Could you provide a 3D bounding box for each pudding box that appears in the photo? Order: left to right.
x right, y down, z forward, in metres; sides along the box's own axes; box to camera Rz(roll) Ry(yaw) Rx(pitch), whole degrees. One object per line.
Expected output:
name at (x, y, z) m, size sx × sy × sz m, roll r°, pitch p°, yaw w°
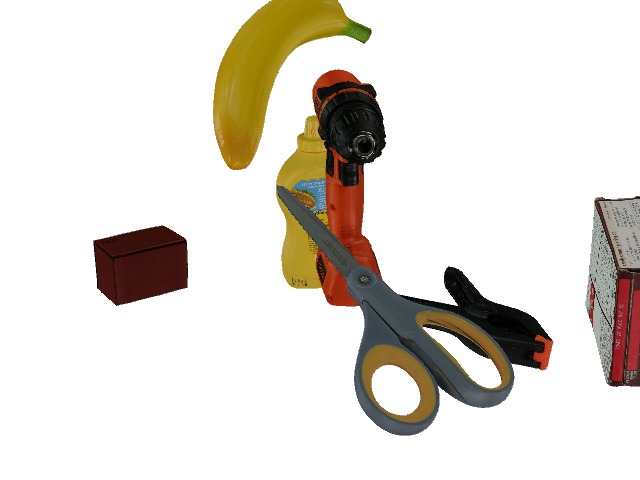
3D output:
pudding box at (0.208, 0.032, 0.725) m, size 0.039 × 0.090 × 0.113 m, roll 0°, pitch 27°, yaw 4°

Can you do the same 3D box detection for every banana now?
banana at (-0.028, -0.124, 0.731) m, size 0.197 × 0.069 × 0.037 m, roll -51°, pitch 0°, yaw -41°

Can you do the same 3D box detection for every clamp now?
clamp at (0.153, 0.072, 1.031) m, size 0.172 × 0.039 × 0.120 m, roll 24°, pitch 36°, yaw 29°

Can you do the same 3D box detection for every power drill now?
power drill at (0.027, -0.042, 0.918) m, size 0.057 × 0.188 × 0.184 m, roll -2°, pitch 22°, yaw -4°

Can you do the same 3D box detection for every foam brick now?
foam brick at (-0.174, 0.023, 1.037) m, size 0.078 × 0.051 × 0.053 m, roll -14°, pitch 24°, yaw -29°

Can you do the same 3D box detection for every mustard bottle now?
mustard bottle at (0.000, -0.044, 1.181) m, size 0.096 × 0.192 × 0.058 m, roll -9°, pitch 25°, yaw -10°

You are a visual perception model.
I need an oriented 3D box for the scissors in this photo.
scissors at (0.018, 0.041, 0.621) m, size 0.202 × 0.016 × 0.096 m, roll 34°, pitch 54°, yaw 25°
